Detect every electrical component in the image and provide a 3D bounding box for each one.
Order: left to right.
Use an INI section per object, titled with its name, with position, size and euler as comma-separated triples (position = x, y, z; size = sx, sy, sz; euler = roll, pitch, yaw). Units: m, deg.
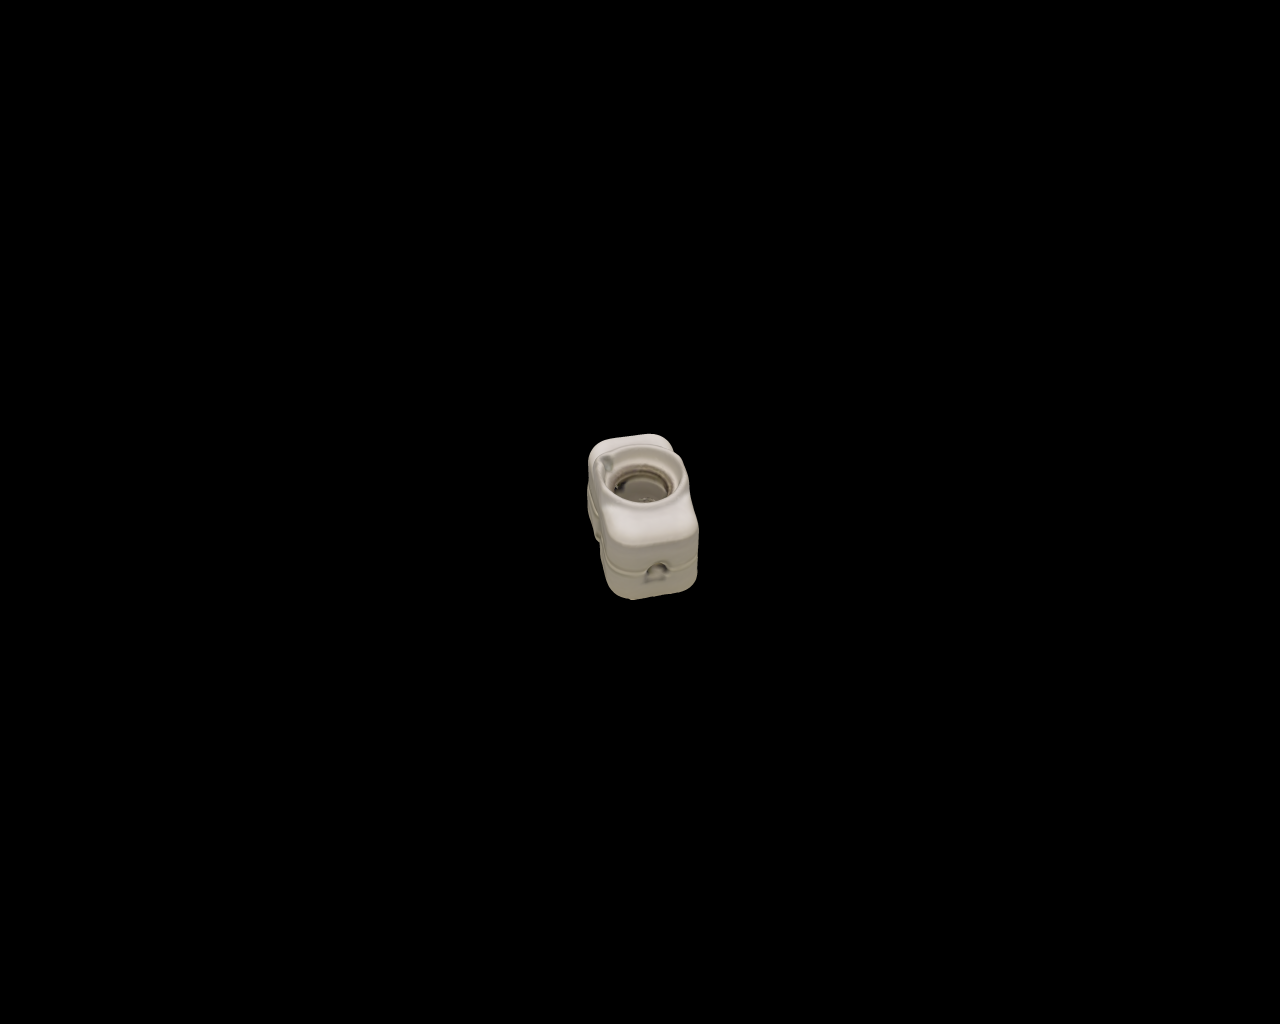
[electrical component]
position = 0.001, -0.003, 0.650
size = 0.054, 0.059, 0.095
euler = -8, 44, -8
